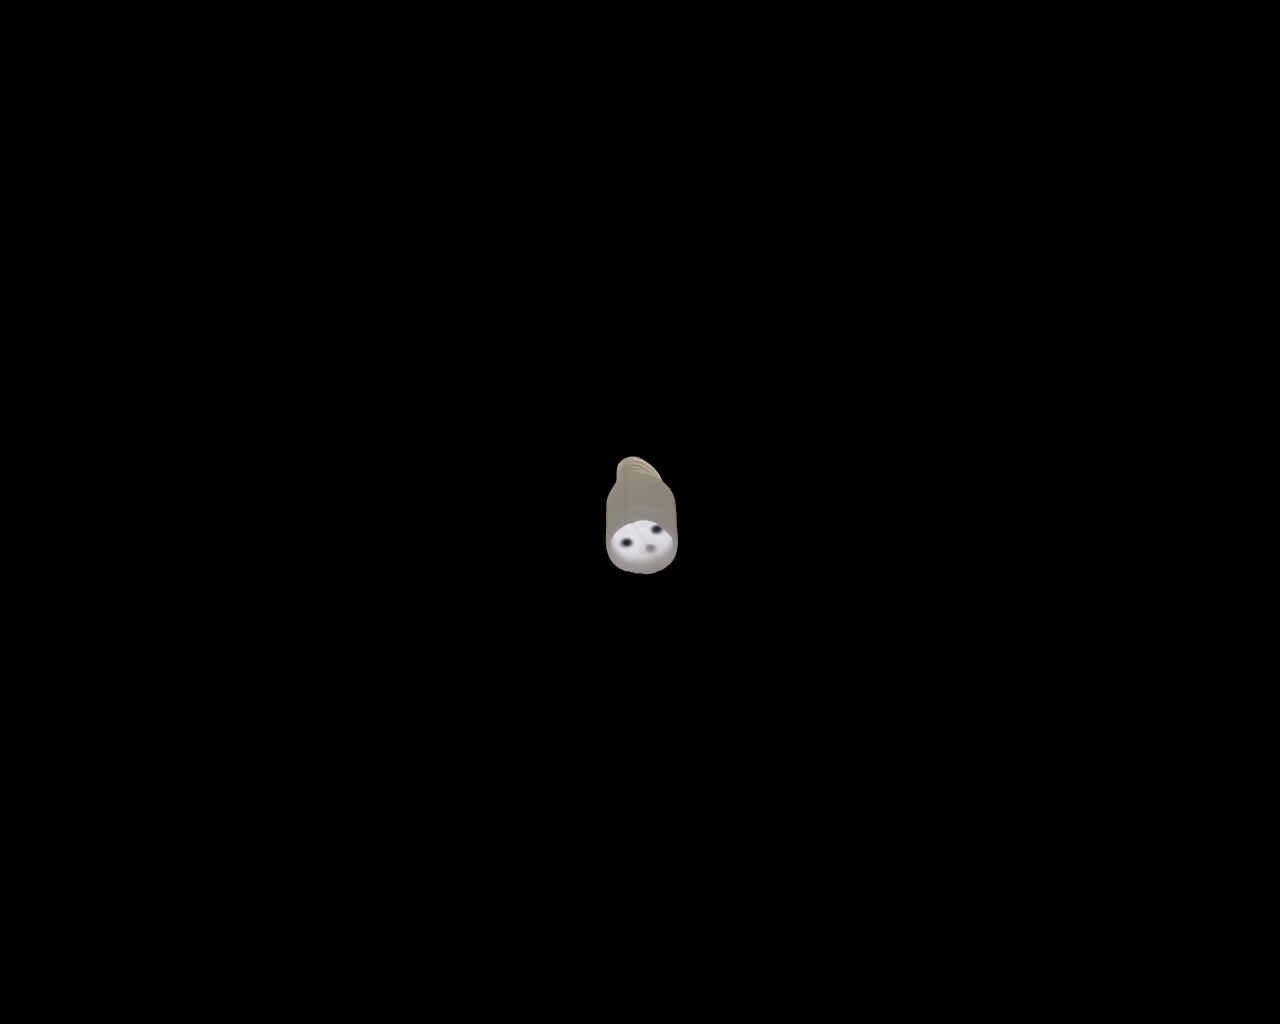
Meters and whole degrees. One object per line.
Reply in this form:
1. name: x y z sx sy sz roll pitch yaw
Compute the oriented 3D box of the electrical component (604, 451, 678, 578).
1. electrical component: 0.001 -0.003 0.650 0.043 0.043 0.081 0 37 0
